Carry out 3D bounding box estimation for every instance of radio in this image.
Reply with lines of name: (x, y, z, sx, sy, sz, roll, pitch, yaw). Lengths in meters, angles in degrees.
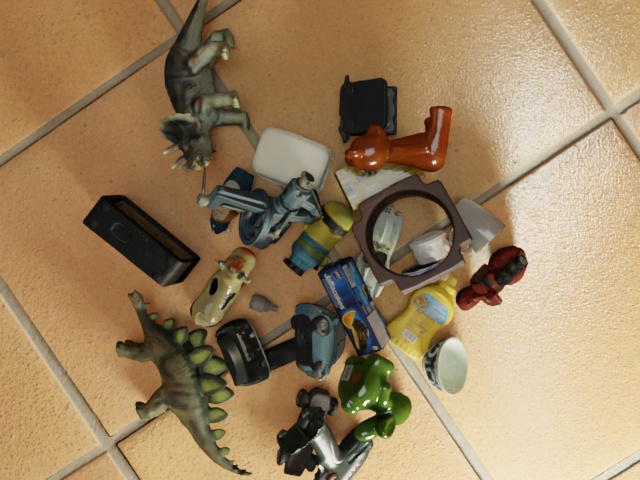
radio: (-0.375, 0.000, 1.136, 0.229, 0.131, 0.073, 38, 94, 1)

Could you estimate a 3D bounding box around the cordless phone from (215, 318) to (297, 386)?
cordless phone: (-0.122, 0.227, 1.171, 0.184, 0.089, 0.146, -22, 91, -8)

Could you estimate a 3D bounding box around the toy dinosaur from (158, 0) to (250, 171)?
toy dinosaur: (-0.265, -0.331, 1.133, 0.192, 0.131, 0.404, -11, 86, 2)

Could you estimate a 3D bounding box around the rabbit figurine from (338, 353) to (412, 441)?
rabbit figurine: (0.130, 0.338, 1.124, 0.170, 0.121, 0.159, 39, 48, -22)

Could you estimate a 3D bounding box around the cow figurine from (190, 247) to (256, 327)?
cow figurine: (-0.205, 0.098, 1.136, 0.085, 0.127, 0.195, 35, 95, -3)

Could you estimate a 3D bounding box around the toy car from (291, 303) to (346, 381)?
toy car: (0.006, 0.209, 1.142, 0.103, 0.109, 0.161, -5, 88, -34)

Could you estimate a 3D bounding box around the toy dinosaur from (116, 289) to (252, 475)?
toy dinosaur: (-0.295, 0.318, 1.161, 0.199, 0.105, 0.471, -22, 95, -1)

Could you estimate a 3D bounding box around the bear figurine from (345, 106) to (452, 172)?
bear figurine: (0.148, -0.193, 1.052, 0.196, 0.120, 0.132, 7, 87, 7)

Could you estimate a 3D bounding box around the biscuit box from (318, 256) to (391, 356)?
biscuit box: (0.072, 0.137, 1.116, 0.063, 0.059, 0.202, -23, 96, 32)

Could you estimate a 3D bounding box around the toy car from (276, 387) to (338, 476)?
toy car: (-0.030, 0.417, 1.177, 0.089, 0.053, 0.202, 18, 94, -19)

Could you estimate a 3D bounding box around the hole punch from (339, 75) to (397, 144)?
hole punch: (0.105, -0.276, 1.140, 0.116, 0.092, 0.142, 3, 96, 32)

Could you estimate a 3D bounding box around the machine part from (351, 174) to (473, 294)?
machine part: (0.181, -0.010, 1.065, 0.201, 0.087, 0.201, -29, 77, 12)

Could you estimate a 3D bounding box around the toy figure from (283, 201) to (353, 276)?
toy figure: (0.000, -0.001, 1.141, 0.180, 0.089, 0.082, -51, 130, -1)

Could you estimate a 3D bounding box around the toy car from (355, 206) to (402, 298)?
toy car: (0.121, 0.024, 1.155, 0.074, 0.056, 0.201, 16, 93, 2)

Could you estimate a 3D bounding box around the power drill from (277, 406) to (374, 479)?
power drill: (-0.003, 0.461, 1.118, 0.232, 0.086, 0.207, -41, 115, -14)

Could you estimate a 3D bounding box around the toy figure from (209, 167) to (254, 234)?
toy figure: (-0.199, -0.083, 1.166, 0.064, 0.057, 0.154, 32, 96, 39)

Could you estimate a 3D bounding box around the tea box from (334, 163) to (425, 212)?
tea box: (0.125, -0.138, 1.143, 0.170, 0.068, 0.098, -24, 91, 1)

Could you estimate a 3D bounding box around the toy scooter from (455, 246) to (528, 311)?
toy scooter: (0.363, 0.083, 1.109, 0.184, 0.135, 0.075, -43, 88, 2)

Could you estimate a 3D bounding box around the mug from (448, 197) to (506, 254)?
mug: (0.316, -0.030, 1.139, 0.109, 0.081, 0.107, -43, 79, 8)

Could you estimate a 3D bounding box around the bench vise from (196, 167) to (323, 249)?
bench vise: (-0.122, -0.068, 1.077, 0.240, 0.223, 0.129, 14, 57, -33)
